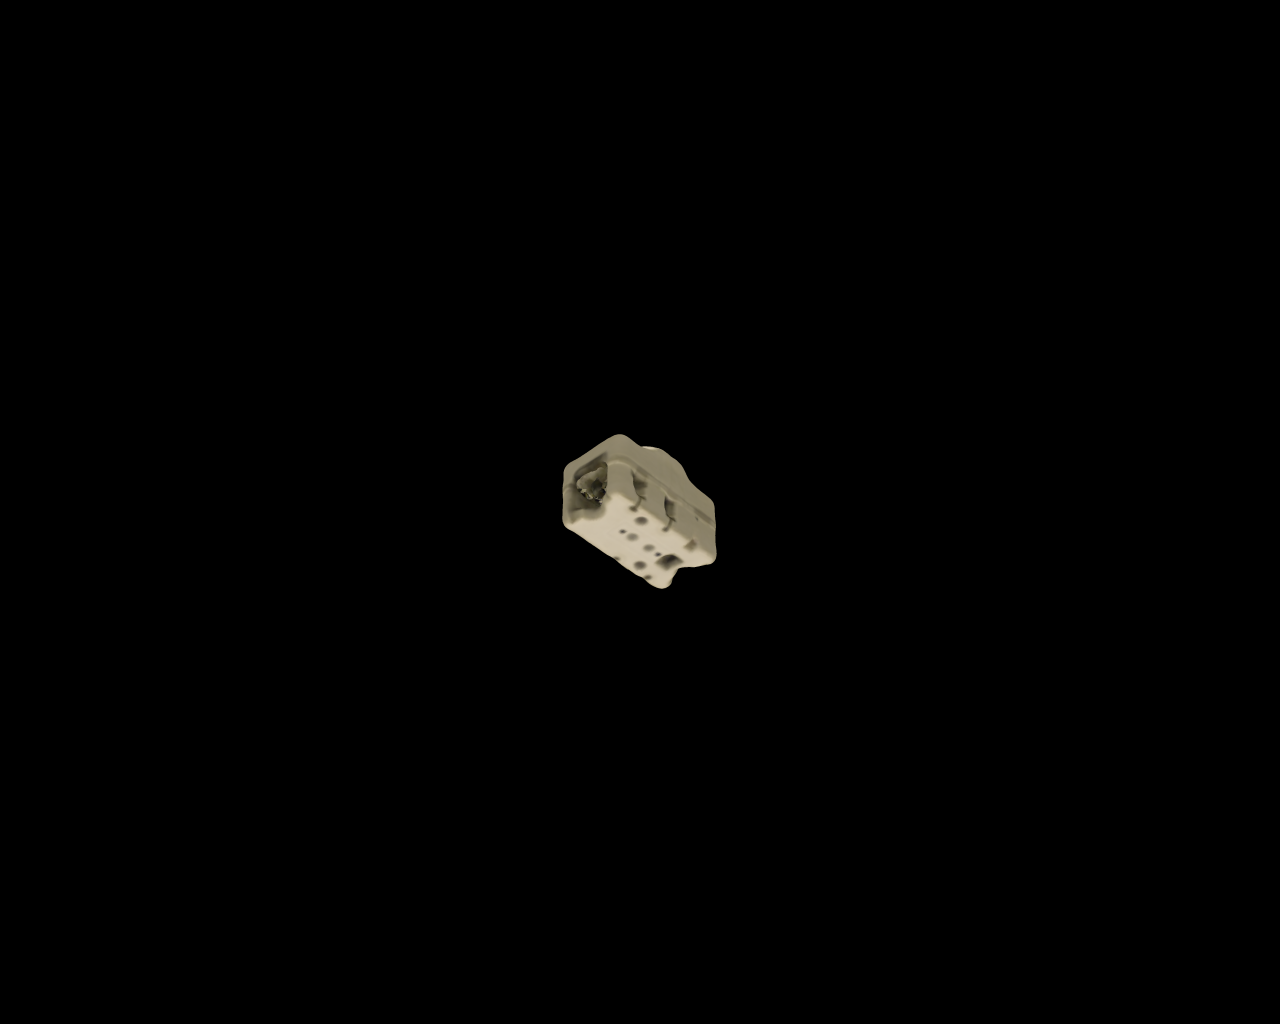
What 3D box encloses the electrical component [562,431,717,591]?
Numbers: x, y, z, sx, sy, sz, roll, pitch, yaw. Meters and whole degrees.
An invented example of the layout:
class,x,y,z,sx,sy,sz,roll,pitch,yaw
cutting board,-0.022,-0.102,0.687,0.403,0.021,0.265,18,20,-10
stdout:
class,x,y,z,sx,sy,sz,roll,pitch,yaw
electrical component,0.001,-0.003,0.650,0.050,0.056,0.089,-30,-49,31
